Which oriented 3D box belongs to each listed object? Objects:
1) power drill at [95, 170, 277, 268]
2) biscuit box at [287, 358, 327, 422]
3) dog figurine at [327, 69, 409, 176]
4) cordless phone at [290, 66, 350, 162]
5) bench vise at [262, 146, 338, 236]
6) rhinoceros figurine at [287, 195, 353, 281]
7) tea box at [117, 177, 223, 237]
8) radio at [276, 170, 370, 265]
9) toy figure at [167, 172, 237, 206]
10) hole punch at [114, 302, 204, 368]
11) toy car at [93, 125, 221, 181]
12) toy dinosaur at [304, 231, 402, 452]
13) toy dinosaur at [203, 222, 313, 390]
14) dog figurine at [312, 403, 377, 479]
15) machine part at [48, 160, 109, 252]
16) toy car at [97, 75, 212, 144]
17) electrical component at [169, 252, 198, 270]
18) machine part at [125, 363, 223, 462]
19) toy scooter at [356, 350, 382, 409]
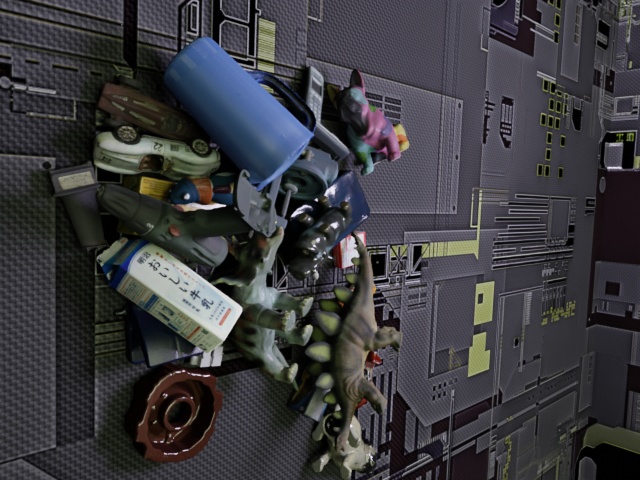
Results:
[{"bbox_3d":[-0.185,-0.036,0.807,0.231,0.207,0.086,45,34,-48],"label":"power drill"},{"bbox_3d":[0.003,0.299,1.213,0.059,0.063,0.202,41,66,-38],"label":"biscuit box"},{"bbox_3d":[0.106,-0.272,1.215,0.219,0.108,0.191,61,32,-14],"label":"dog figurine"},{"bbox_3d":[0.001,-0.266,1.146,0.146,0.089,0.184,32,54,-41],"label":"cordless phone"},{"bbox_3d":[-0.078,-0.116,1.015,0.223,0.129,0.240,24,62,-25],"label":"bench vise"},{"bbox_3d":[-0.002,-0.003,1.066,0.190,0.073,0.112,-54,150,-34],"label":"rhinoceros figurine"},{"bbox_3d":[-0.251,-0.048,0.926,0.169,0.068,0.098,11,86,-43],"label":"tea box"},{"bbox_3d":[0.003,-0.053,1.168,0.229,0.073,0.131,-40,120,-35],"label":"radio"},{"bbox_3d":[-0.183,-0.083,0.899,0.154,0.064,0.058,-5,60,-40],"label":"toy figure"},{"bbox_3d":[-0.268,0.155,0.922,0.142,0.092,0.115,-8,97,-39],"label":"hole punch"},{"bbox_3d":[-0.261,-0.135,0.874,0.201,0.073,0.056,7,60,-28],"label":"toy car"},{"bbox_3d":[0.073,0.206,1.157,0.199,0.105,0.471,15,69,-4],"label":"toy dinosaur"},{"bbox_3d":[-0.120,0.156,1.023,0.131,0.192,0.404,-50,155,-45],"label":"toy dinosaur"},{"bbox_3d":[0.076,0.478,1.294,0.190,0.121,0.172,20,84,-58],"label":"dog figurine"},{"bbox_3d":[-0.368,-0.049,0.835,0.084,0.039,0.138,-30,111,-47],"label":"machine part"},{"bbox_3d":[-0.266,-0.201,0.898,0.202,0.053,0.089,19,95,-45],"label":"toy car"},{"bbox_3d":[-0.263,0.038,0.956,0.094,0.021,0.063,-19,108,-41],"label":"electrical component"},{"bbox_3d":[-0.261,0.308,0.966,0.179,0.056,0.179,-8,101,-43],"label":"machine part"},{"bbox_3d":[0.100,0.309,1.261,0.075,0.135,0.184,18,76,-4],"label":"toy scooter"}]
